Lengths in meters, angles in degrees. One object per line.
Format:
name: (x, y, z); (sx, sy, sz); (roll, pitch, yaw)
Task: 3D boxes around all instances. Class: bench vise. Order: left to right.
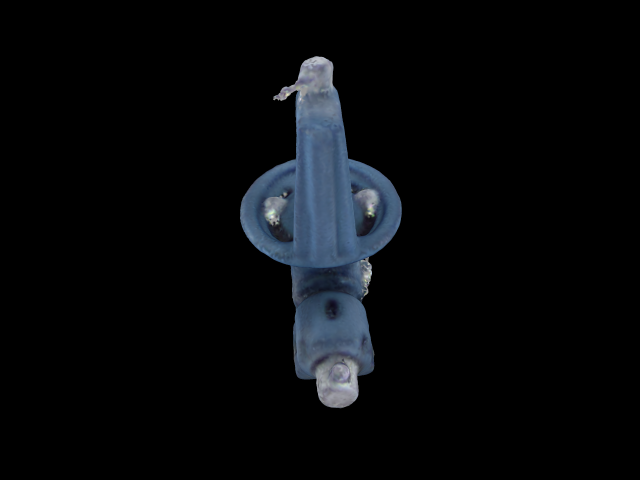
bench vise: (0.015, -0.003, 0.402); (0.121, 0.220, 0.207); (-21, 64, -10)
